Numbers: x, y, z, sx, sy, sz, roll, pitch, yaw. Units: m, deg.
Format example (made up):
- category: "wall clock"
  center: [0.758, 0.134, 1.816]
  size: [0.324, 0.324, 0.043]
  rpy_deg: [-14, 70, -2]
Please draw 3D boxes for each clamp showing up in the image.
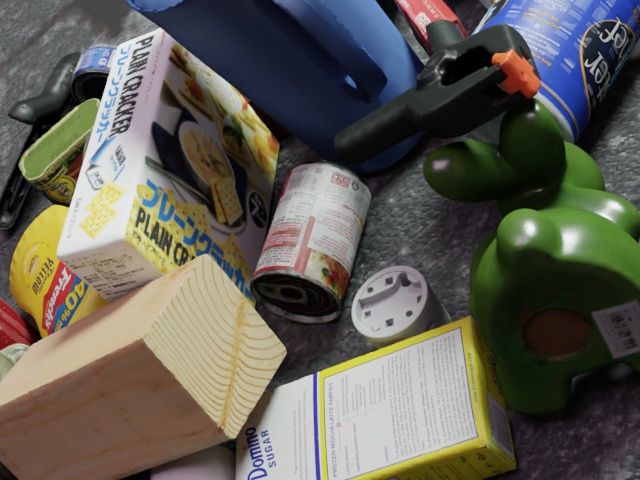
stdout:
- category: "clamp"
  center: [-0.276, -0.116, 1.078]
  size: [0.209, 0.036, 0.165]
  rpy_deg: [-73, 8, -52]
- category: "clamp"
  center: [0.082, -0.102, 0.653]
  size: [0.172, 0.039, 0.120]
  rpy_deg: [-3, 54, 60]

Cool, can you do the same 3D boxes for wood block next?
- category: "wood block"
  center: [-0.135, 0.101, 0.730]
  size: [0.207, 0.090, 0.090]
  rpy_deg: [-26, 20, 37]

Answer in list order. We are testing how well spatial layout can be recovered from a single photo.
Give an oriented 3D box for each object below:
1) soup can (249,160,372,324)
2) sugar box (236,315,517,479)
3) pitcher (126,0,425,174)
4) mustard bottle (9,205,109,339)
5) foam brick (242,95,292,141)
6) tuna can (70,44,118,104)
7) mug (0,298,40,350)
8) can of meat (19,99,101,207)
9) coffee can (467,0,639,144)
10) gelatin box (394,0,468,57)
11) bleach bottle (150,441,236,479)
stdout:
- category: "soup can"
  center: [-0.005, 0.001, 0.782]
  size: [0.069, 0.068, 0.102]
  rpy_deg: [-6, 52, 33]
- category: "sugar box"
  center: [0.030, 0.122, 0.672]
  size: [0.176, 0.048, 0.093]
  rpy_deg: [-24, 44, 24]
- category: "pitcher"
  center: [-0.012, -0.147, 0.773]
  size: [0.145, 0.242, 0.149]
  rpy_deg: [-18, 51, 32]
- category: "mustard bottle"
  center: [-0.199, 0.053, 0.889]
  size: [0.096, 0.058, 0.192]
  rpy_deg: [-59, 42, 10]
- category: "foam brick"
  center: [-0.034, -0.125, 0.922]
  size: [0.078, 0.051, 0.053]
  rpy_deg: [-20, 45, 22]
- category: "tuna can"
  center: [-0.199, -0.150, 1.042]
  size: [0.086, 0.086, 0.033]
  rpy_deg: [-7, 54, 33]
- category: "mug"
  center: [-0.306, 0.094, 0.918]
  size: [0.117, 0.081, 0.093]
  rpy_deg: [-35, 43, 4]
- category: "can of meat"
  center: [-0.212, -0.069, 0.985]
  size: [0.102, 0.083, 0.057]
  rpy_deg: [-41, 42, 0]
- category: "coffee can"
  center: [0.161, -0.136, 0.744]
  size: [0.103, 0.102, 0.140]
  rpy_deg: [18, 68, 44]
- category: "gelatin box"
  center: [0.096, -0.148, 0.813]
  size: [0.030, 0.089, 0.073]
  rpy_deg: [-34, 42, 8]
- category: "bleach bottle"
  center: [-0.103, 0.227, 0.673]
  size: [0.103, 0.068, 0.250]
  rpy_deg: [-17, 44, 30]
